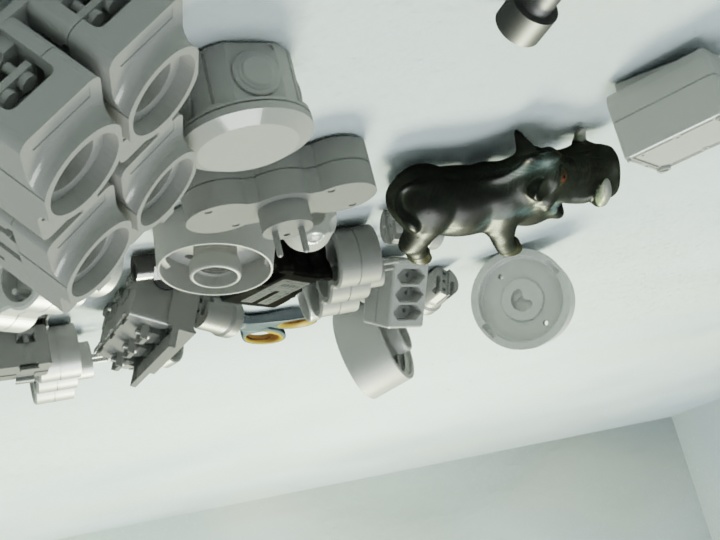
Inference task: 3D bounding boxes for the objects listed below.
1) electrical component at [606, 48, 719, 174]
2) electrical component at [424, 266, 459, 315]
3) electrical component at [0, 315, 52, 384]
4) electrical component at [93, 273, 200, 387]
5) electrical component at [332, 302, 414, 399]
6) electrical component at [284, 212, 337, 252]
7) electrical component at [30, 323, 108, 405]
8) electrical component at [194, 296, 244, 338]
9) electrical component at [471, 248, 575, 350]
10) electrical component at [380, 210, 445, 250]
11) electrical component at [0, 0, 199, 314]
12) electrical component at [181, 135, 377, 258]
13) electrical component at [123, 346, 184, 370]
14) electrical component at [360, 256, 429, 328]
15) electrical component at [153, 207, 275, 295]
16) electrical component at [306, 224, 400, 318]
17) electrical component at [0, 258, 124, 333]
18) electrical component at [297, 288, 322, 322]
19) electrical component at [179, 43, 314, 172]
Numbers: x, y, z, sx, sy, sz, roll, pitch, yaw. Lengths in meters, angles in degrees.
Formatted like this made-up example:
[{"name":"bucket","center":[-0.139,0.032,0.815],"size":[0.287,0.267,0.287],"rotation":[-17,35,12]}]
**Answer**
[{"name":"electrical component","center":[0.237,-0.120,0.778],"size":[0.096,0.061,0.062],"rotation":[-26,160,35]},{"name":"electrical component","center":[0.078,0.021,1.149],"size":[0.040,0.040,0.046],"rotation":[-2,154,-36]},{"name":"electrical component","center":[-0.328,0.066,0.913],"size":[0.121,0.063,0.079],"rotation":[-6,162,-26]},{"name":"electrical component","center":[-0.192,0.048,0.964],"size":[0.063,0.078,0.121],"rotation":[18,151,-21]},{"name":"electrical component","center":[0.022,0.081,1.185],"size":[0.060,0.108,0.108],"rotation":[-25,161,15]},{"name":"electrical component","center":[-0.043,-0.034,0.857],"size":[0.043,0.043,0.062],"rotation":[-10,164,-15]},{"name":"electrical component","center":[-0.282,0.090,1.049],"size":[0.074,0.052,0.138],"rotation":[-8,163,-22]},{"name":"electrical component","center":[-0.141,0.043,1.037],"size":[0.040,0.040,0.046],"rotation":[-25,155,32]},{"name":"electrical component","center":[0.180,0.033,1.159],"size":[0.108,0.108,0.060],"rotation":[-20,169,20]},{"name":"electrical component","center":[0.045,-0.038,0.928],"size":[0.046,0.040,0.040],"rotation":[1,158,-25]},{"name":"electrical component","center":[-0.139,-0.060,0.542],"size":[0.105,0.060,0.186],"rotation":[-51,172,-24]},{"name":"electrical component","center":[-0.055,-0.045,0.759],"size":[0.138,0.073,0.052],"rotation":[-11,163,-12]},{"name":"electrical component","center":[-0.212,0.077,1.081],"size":[0.055,0.048,0.066],"rotation":[-12,165,19]},{"name":"electrical component","center":[0.023,0.019,1.063],"size":[0.047,0.065,0.077],"rotation":[1,-173,-41]},{"name":"electrical component","center":[-0.113,-0.022,0.845],"size":[0.099,0.064,0.099],"rotation":[-4,153,-2]},{"name":"electrical component","center":[0.000,0.000,0.989],"size":[0.074,0.052,0.138],"rotation":[-10,163,-17]},{"name":"electrical component","center":[-0.232,0.009,0.824],"size":[0.138,0.052,0.074],"rotation":[-22,162,27]},{"name":"electrical component","center":[-0.035,0.027,1.074],"size":[0.046,0.040,0.040],"rotation":[-16,165,-16]},{"name":"electrical component","center":[-0.070,-0.093,0.627],"size":[0.080,0.051,0.080],"rotation":[-13,163,-4]}]
